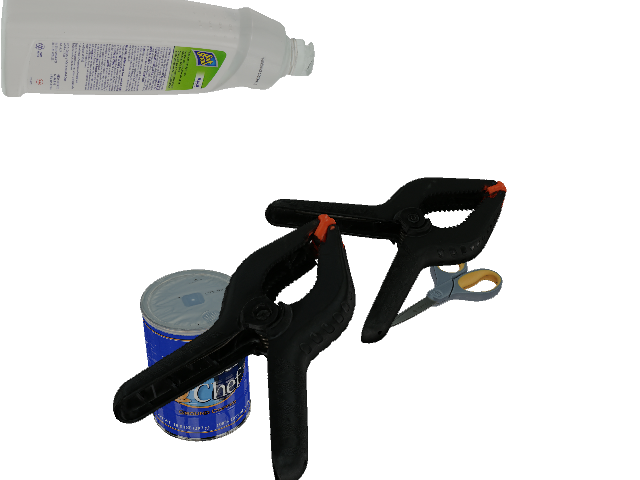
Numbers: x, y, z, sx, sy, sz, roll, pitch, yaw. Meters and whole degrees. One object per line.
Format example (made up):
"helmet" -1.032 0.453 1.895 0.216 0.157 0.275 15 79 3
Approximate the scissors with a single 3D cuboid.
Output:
"scissors" 0.127 0.054 1.245 0.201 0.016 0.096 -11 40 -35

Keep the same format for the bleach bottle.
"bleach bottle" -0.132 -0.156 0.880 0.250 0.068 0.103 3 -27 -14

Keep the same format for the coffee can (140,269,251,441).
"coffee can" -0.123 0.115 1.071 0.103 0.140 0.103 0 32 0

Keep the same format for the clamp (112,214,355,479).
"clamp" -0.024 0.059 0.608 0.120 0.171 0.039 28 -26 25

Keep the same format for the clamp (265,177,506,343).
"clamp" 0.078 0.002 0.912 0.209 0.165 0.036 -16 -39 -20
